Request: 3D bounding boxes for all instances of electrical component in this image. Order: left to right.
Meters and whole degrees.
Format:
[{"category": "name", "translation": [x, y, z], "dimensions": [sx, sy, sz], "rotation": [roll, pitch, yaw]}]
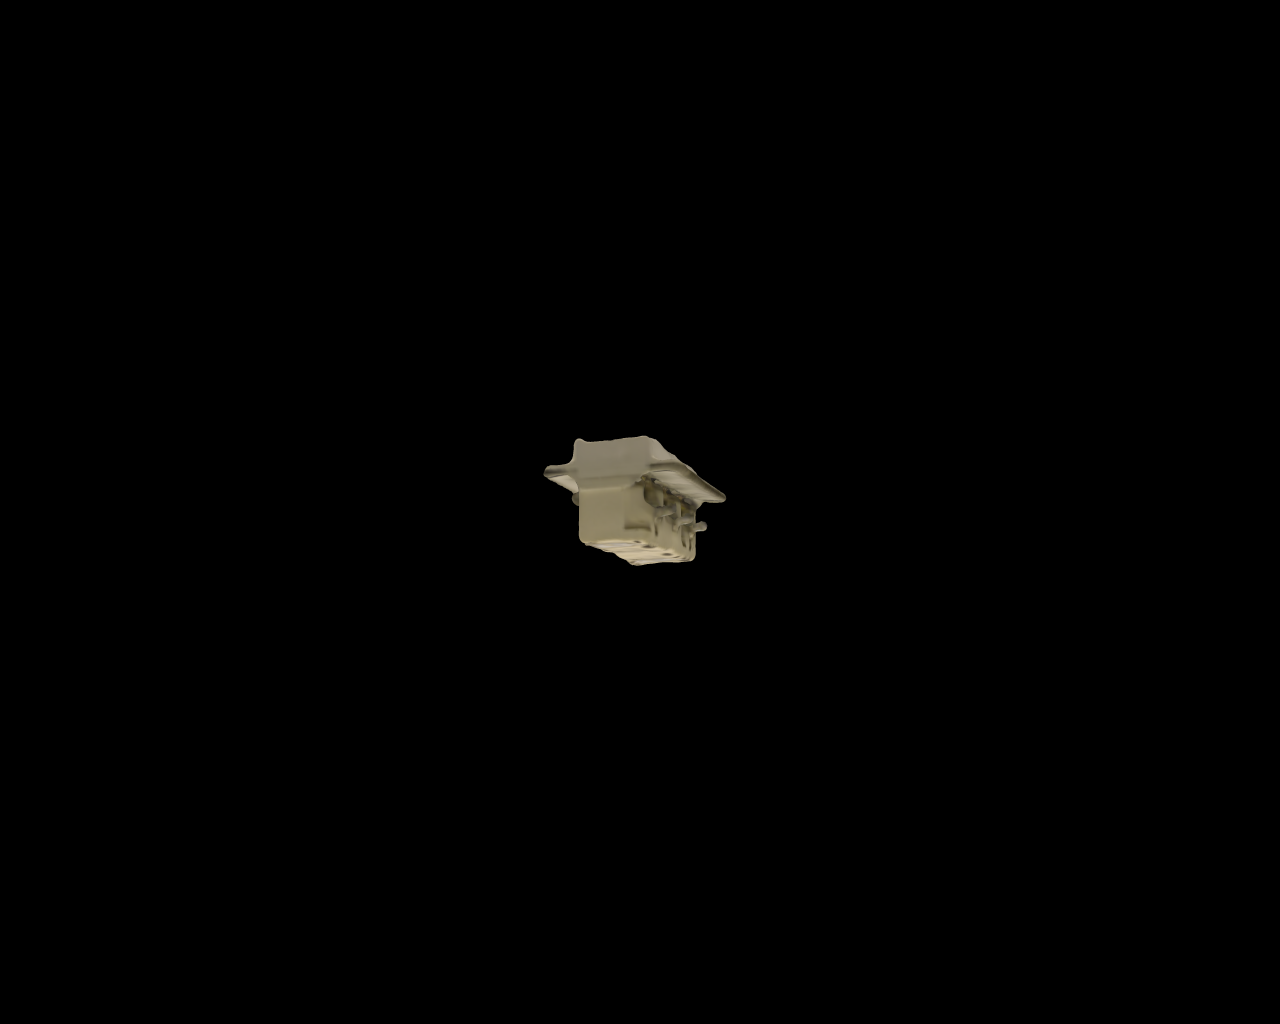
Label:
[{"category": "electrical component", "translation": [0.001, -0.003, 0.650], "dimensions": [0.079, 0.063, 0.121], "rotation": [-3, -10, 15]}]
